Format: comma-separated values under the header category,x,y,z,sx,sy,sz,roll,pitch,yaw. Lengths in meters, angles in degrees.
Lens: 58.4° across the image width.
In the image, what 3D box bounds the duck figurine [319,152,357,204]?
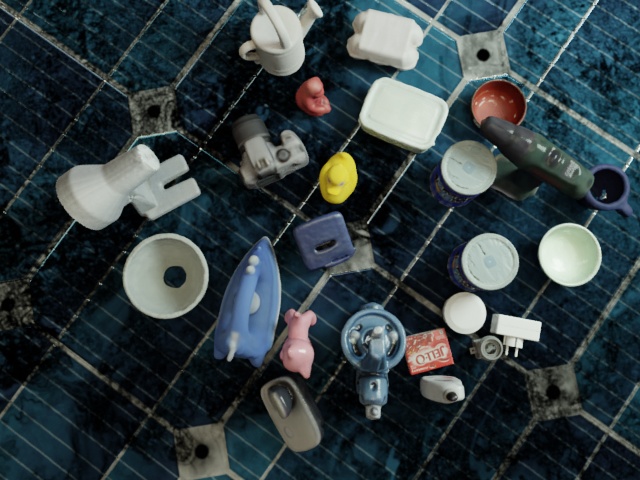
category,x,y,z,sx,sy,sz,roll,pitch,yaw
duck figurine,0.036,-0.130,1.146,0.077,0.086,0.105,16,84,3

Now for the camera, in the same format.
category,x,y,z,sx,sy,sz,roll,pitch,yaw
camera,-0.111,-0.190,1.149,0.143,0.101,0.137,-25,84,-1

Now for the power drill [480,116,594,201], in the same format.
category,x,y,z,sx,sy,sz,roll,pitch,yaw
power drill,0.383,-0.142,1.079,0.229,0.208,0.076,27,85,4

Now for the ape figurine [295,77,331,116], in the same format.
category,x,y,z,sx,sy,sz,roll,pitch,yaw
ape figurine,-0.013,-0.297,1.162,0.076,0.092,0.078,11,84,3

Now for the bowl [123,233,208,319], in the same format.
category,x,y,z,sx,sy,sz,roll,pitch,yaw
bowl,-0.297,0.073,1.138,0.167,0.075,0.167,0,84,1

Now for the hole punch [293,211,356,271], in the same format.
category,x,y,z,sx,sy,sz,roll,pitch,yaw
hole punch,0.010,0.004,1.130,0.108,0.091,0.101,-22,84,-1

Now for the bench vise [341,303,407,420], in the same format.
category,x,y,z,sx,sy,sz,roll,pitch,yaw
bench vise,0.110,0.218,1.040,0.121,0.220,0.207,-17,84,0

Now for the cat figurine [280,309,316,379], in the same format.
category,x,y,z,sx,sy,sz,roll,pitch,yaw
cat figurine,-0.043,0.197,1.097,0.067,0.118,0.128,0,84,2

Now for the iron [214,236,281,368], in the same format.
category,x,y,z,sx,sy,sz,roll,pitch,yaw
iron,-0.138,0.112,1.097,0.118,0.141,0.258,10,84,3

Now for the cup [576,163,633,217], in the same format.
category,x,y,z,sx,sy,sz,roll,pitch,yaw
cup,0.553,-0.087,1.126,0.092,0.095,0.117,-42,84,-3

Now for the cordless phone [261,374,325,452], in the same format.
category,x,y,z,sx,sy,sz,roll,pitch,yaw
cordless phone,-0.054,0.325,1.050,0.094,0.185,0.147,-32,84,-2

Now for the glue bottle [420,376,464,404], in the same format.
category,x,y,z,sx,sy,sz,roll,pitch,yaw
glue bottle,0.232,0.279,1.055,0.078,0.173,0.037,-4,84,1

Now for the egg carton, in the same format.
category,x,y,z,sx,sy,sz,roll,pitch,yaw
egg carton,0.135,-0.412,1.183,0.150,0.069,0.107,14,84,3

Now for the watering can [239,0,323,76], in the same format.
category,x,y,z,sx,sy,sz,roll,pitch,yaw
watering can,-0.080,-0.413,1.125,0.101,0.194,0.173,39,86,5

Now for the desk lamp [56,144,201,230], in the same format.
category,x,y,z,sx,sy,sz,roll,pitch,yaw
desk lamp,-0.360,-0.105,1.088,0.203,0.213,0.118,-29,84,-2
